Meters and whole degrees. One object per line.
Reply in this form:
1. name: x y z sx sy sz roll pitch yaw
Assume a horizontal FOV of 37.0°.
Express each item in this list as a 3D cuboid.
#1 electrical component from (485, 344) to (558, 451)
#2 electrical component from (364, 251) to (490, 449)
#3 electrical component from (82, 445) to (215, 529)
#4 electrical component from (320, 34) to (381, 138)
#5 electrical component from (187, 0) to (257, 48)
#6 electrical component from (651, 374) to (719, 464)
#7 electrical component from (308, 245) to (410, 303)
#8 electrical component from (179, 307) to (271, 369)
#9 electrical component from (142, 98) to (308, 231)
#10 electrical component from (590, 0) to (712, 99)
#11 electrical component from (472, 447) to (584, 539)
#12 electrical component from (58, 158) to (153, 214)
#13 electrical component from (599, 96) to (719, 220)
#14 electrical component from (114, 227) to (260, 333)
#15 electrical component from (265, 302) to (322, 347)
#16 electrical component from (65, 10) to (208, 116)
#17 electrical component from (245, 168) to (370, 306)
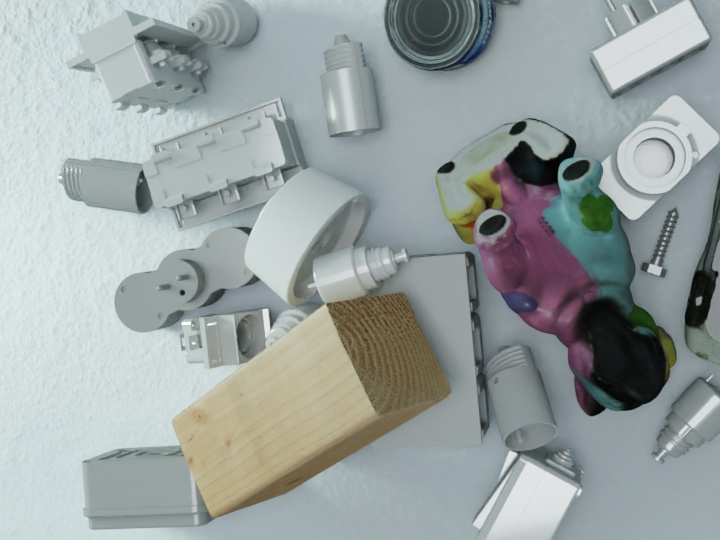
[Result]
1. electrical component: 0.122 0.095 0.838 0.043 0.043 0.081 -22 52 13
2. electrical component: 0.052 0.063 0.871 0.089 0.062 0.150 -5 92 13
3. electrical component: -0.172 0.184 0.920 0.113 0.078 0.057 -5 89 13
4. electrical component: -0.010 -0.152 0.883 0.043 0.043 0.081 -8 91 13
5. electrical component: -0.117 -0.204 0.890 0.040 0.078 0.040 6 106 22
6. electrical component: 0.259 0.119 0.839 0.040 0.040 0.078 42 101 7
7. electrical component: 0.000 0.000 0.825 0.078 0.040 0.040 -18 89 14
8. electrical component: -0.113 0.057 0.905 0.064 0.081 0.042 -3 92 35
9. electrical component: -0.114 -0.088 0.899 0.121 0.063 0.078 -18 89 13
10. electrical component: 0.214 -0.186 0.828 0.083 0.047 0.075 -28 87 13
11. electrical component: 0.136 0.180 0.859 0.061 0.062 0.096 28 99 10
12. electrical component: -0.224 -0.075 0.935 0.081 0.043 0.043 8 95 12
13. electrical component: 0.225 -0.085 0.827 0.089 0.056 0.050 -45 83 11
14. electrical component: -0.148 0.009 0.907 0.138 0.074 0.052 -26 87 13
15. electrical component: -0.053 0.052 0.889 0.040 0.078 0.040 5 103 25
16. electrical component: -0.174 -0.166 0.879 0.079 0.121 0.063 -23 91 13
17. electrical component: -0.048 -0.032 0.868 0.060 0.108 0.108 35 100 15
